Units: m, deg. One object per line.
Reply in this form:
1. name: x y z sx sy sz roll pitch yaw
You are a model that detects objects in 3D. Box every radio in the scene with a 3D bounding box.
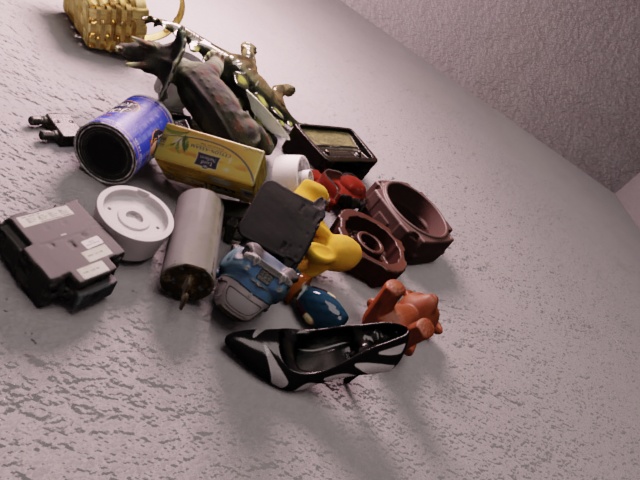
1. radio: 0.030 -0.207 1.292 0.229 0.073 0.131 -11 56 -50

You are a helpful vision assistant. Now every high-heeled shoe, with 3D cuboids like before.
1. high-heeled shoe: 0.004 0.144 0.757 0.248 0.145 0.086 22 35 -28

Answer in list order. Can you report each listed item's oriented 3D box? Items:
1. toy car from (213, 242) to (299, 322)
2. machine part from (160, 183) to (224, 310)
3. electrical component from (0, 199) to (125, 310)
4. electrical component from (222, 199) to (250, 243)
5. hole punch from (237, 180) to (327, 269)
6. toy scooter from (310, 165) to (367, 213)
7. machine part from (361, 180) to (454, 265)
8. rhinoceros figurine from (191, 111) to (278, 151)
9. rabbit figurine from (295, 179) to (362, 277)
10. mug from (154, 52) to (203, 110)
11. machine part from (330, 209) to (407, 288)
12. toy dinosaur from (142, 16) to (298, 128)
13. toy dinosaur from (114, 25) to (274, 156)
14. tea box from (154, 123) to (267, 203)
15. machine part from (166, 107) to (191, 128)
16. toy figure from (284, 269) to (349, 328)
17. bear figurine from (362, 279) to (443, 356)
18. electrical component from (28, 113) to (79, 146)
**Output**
1. toy car: -0.102 0.069 0.779 0.109 0.162 0.103 37 76 -13
2. machine part: -0.187 0.003 0.798 0.079 0.079 0.243 22 39 -24
3. electrical component: -0.319 0.022 0.671 0.134 0.058 0.115 46 35 12
4. electrical component: -0.151 -0.036 0.928 0.078 0.045 0.102 4 34 0
5. hole punch: -0.066 -0.018 0.871 0.116 0.092 0.142 29 66 -3
6. toy scooter: 0.035 -0.101 1.152 0.184 0.075 0.135 14 28 -31
7. machine part: 0.201 -0.045 1.251 0.201 0.087 0.201 -1 49 -48
8. rhinoceros figurine: -0.180 -0.233 1.127 0.190 0.073 0.112 26 24 -17
9. rabbit figurine: -0.002 -0.003 0.962 0.173 0.122 0.162 36 37 -5
10. mug: -0.287 -0.309 1.074 0.081 0.107 0.109 40 36 4
11. machine part: 0.094 0.016 1.095 0.179 0.056 0.179 26 33 -18
12. toy dinosaur: -0.184 -0.364 1.218 0.471 0.105 0.199 32 33 -29
13. toy dinosaur: -0.184 -0.220 0.965 0.404 0.131 0.192 51 17 -10
14. tea box: -0.179 -0.126 0.901 0.170 0.098 0.068 18 74 0
15. machine part: -0.271 -0.211 1.032 0.084 0.039 0.139 8 41 -49
16. toy figure: -0.023 0.092 0.880 0.154 0.057 0.064 41 26 13
17. bear figurine: 0.168 0.131 0.960 0.196 0.132 0.120 -13 62 -45
18. electrical component: -0.412 -0.179 0.864 0.063 0.021 0.094 49 34 18
